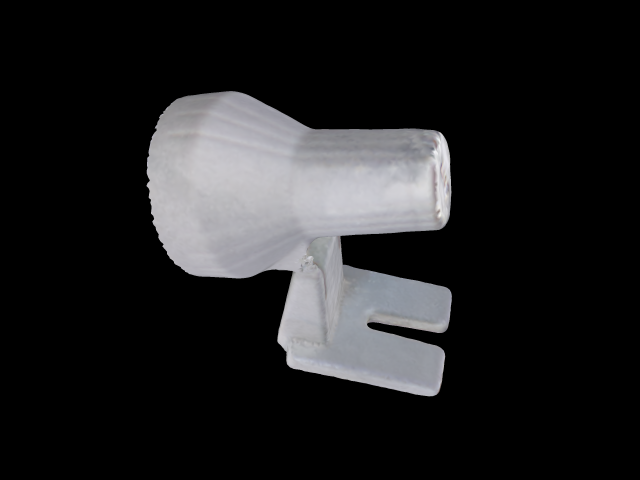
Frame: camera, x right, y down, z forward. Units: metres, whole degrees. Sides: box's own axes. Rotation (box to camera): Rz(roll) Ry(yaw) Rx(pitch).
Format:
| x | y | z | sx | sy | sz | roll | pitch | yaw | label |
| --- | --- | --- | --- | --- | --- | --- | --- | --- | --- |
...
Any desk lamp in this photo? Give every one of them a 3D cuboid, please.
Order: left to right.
| x | y | z | sx | sy | sz | roll | pitch | yaw | label |
| --- | --- | --- | --- | --- | --- | --- | --- | --- | --- |
| 0.004 | 0.001 | 0.400 | 0.203 | 0.214 | 0.118 | 10 | 54 | 8 | desk lamp |
